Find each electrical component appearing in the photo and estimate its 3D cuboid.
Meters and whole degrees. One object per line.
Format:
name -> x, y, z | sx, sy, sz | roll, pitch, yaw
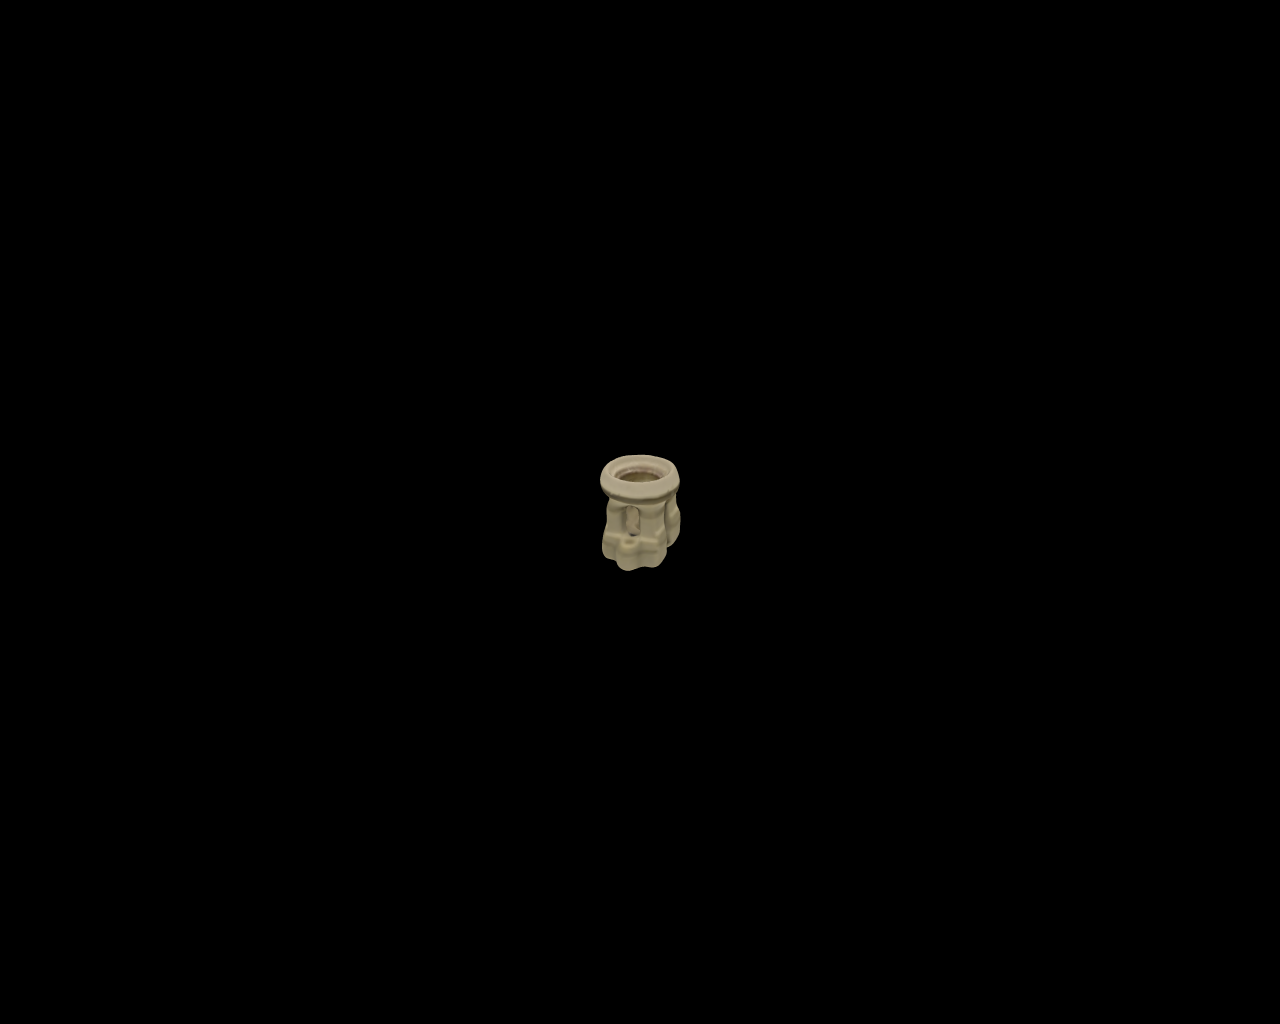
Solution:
electrical component -> 0.001, -0.003, 0.650 | 0.048, 0.055, 0.066 | 9, 30, 17
